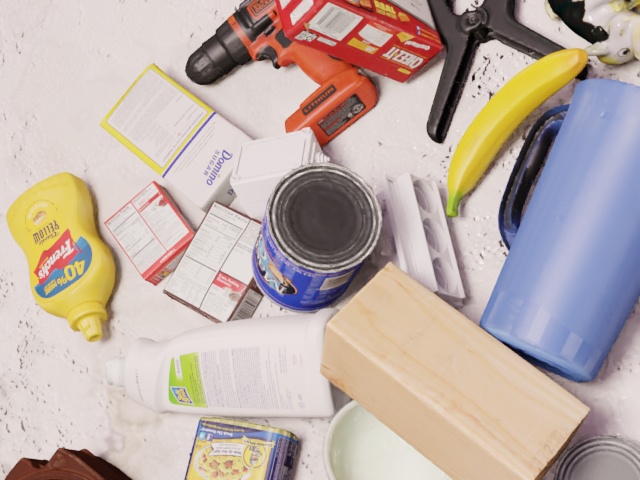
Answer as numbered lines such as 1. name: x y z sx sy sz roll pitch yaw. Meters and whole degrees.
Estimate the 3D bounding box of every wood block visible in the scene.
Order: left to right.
1. wood block: 0.108 0.126 0.899 0.206 0.091 0.090 37 61 20

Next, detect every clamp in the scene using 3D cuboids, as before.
1. clamp: 0.151 -0.205 1.072 0.165 0.036 0.210 -29 63 14

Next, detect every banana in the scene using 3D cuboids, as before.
1. banana: 0.176 -0.109 0.996 0.198 0.037 0.070 -54 36 27

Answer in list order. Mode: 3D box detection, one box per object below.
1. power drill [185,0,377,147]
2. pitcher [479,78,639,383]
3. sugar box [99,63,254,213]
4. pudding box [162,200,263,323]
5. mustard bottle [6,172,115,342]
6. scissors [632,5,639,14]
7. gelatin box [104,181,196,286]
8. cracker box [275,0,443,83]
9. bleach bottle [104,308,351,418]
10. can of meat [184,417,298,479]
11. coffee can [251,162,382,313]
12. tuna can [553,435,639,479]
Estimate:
1. power drill: -0.040 -0.182 1.131 0.184 0.057 0.188 -37 63 10
2. pitcher: 0.228 -0.009 0.927 0.145 0.149 0.243 27 86 2
3. sugar box: -0.149 -0.109 1.158 0.176 0.048 0.093 39 89 25
4. pudding box: -0.095 0.027 1.090 0.090 0.039 0.113 26 81 28
5. mustard bottle: -0.272 0.026 1.152 0.096 0.058 0.192 -32 63 11
6. scissors: 0.326 -0.290 1.042 0.096 0.016 0.202 -27 63 12
7. gelatin box: -0.177 -0.008 1.140 0.073 0.030 0.089 -41 65 4
8. cracker box: 0.021 -0.276 1.070 0.072 0.163 0.214 -39 54 36
9. bleach bottle: -0.098 0.120 1.033 0.251 0.068 0.102 -3 99 23
10. can of meat: -0.076 0.216 1.004 0.102 0.057 0.084 5 71 23
11. coffee can: -0.006 0.001 0.986 0.102 0.140 0.103 3 71 -8
12. tuna can: 0.240 0.208 0.888 0.086 0.033 0.086 -8 69 20
